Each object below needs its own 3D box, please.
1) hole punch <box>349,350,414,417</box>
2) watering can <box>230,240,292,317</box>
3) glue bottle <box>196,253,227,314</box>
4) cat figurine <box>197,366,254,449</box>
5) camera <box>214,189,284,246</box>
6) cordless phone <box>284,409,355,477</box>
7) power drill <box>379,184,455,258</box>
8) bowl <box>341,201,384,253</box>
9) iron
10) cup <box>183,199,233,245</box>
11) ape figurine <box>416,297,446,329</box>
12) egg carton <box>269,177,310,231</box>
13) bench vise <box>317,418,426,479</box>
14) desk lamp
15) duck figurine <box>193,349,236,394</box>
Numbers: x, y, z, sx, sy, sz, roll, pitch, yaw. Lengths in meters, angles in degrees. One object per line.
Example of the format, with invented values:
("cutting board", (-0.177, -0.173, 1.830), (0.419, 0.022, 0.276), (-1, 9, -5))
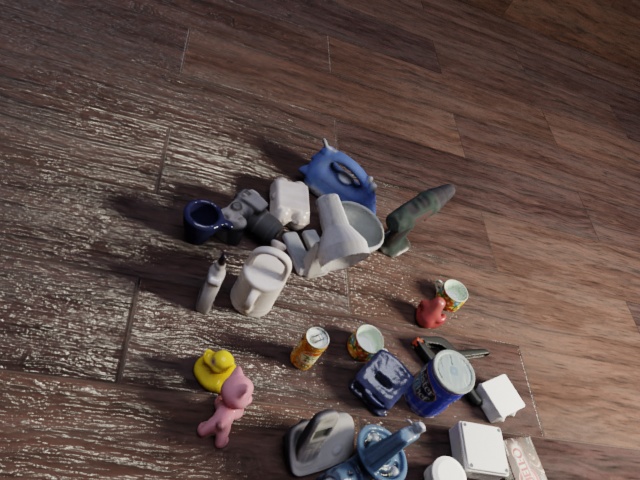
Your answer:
("hole punch", (0.136, 0.314, 1.257), (0.108, 0.091, 0.101), (42, 46, 10))
("watering can", (-0.123, 0.072, 1.251), (0.101, 0.194, 0.172), (11, 49, -19))
("glue bottle", (-0.222, 0.082, 1.206), (0.037, 0.173, 0.078), (19, 47, -12))
("cat figurine", (-0.168, 0.310, 1.082), (0.067, 0.117, 0.128), (29, 45, -3))
("camera", (-0.164, -0.048, 1.396), (0.137, 0.100, 0.143), (37, 46, 5))
("cordless phone", (0.017, 0.366, 1.085), (0.148, 0.185, 0.094), (-8, 57, -32))
("power drill", (0.245, -0.052, 1.537), (0.230, 0.208, 0.075), (-26, 68, -40))
("bowl", (0.081, -0.019, 1.518), (0.168, 0.074, 0.167), (15, 48, -16))
("iron", (0.076, -0.168, 1.593), (0.258, 0.141, 0.119), (35, 45, 3))
("cup", (-0.266, -0.029, 1.331), (0.118, 0.095, 0.091), (19, 47, -12))
("ape figurine", (0.287, 0.178, 1.449), (0.076, 0.092, 0.077), (-24, 66, -39))
("egg carton", (-0.081, -0.096, 1.502), (0.107, 0.069, 0.150), (10, 49, -20))
("bench vise", (0.104, 0.418, 1.062), (0.121, 0.219, 0.208), (43, 46, 11))
("desk lamp", (0.013, 0.005, 1.365), (0.118, 0.213, 0.203), (-8, 57, -32))
("duck figurine", (-0.194, 0.255, 1.137), (0.104, 0.086, 0.077), (31, 45, -1))
